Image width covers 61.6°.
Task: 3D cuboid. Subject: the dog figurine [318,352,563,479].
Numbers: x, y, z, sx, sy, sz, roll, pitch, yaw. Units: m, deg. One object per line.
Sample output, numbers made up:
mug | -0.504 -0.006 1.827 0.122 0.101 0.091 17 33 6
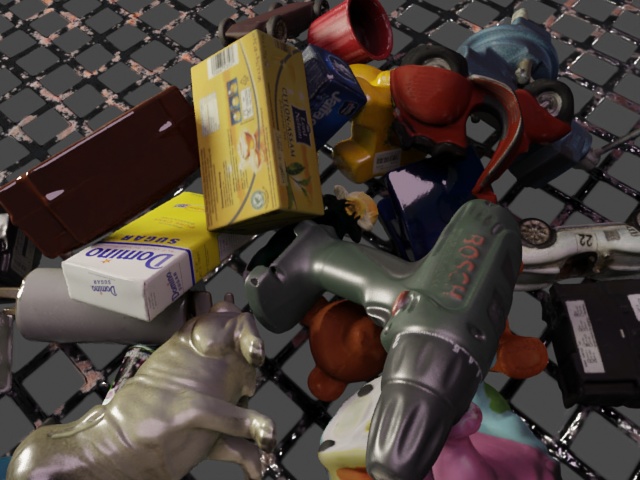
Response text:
dog figurine | 0.124 0.205 0.409 0.191 0.108 0.219 -29 95 28

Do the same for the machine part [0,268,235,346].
machine part | -0.207 0.068 0.545 0.243 0.079 0.079 1 59 3

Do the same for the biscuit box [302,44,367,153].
biscuit box | -0.043 -0.113 0.587 0.202 0.059 0.063 -41 55 29

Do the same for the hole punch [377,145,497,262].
hole punch | 0.131 -0.030 0.582 0.142 0.092 0.116 -19 64 -12

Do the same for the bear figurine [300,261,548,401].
bear figurine | 0.080 0.080 0.494 0.196 0.132 0.120 -5 75 -8

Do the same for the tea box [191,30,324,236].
tea box | -0.061 -0.096 0.514 0.098 0.068 0.169 -13 81 36

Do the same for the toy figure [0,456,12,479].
toy figure | -0.227 0.219 0.465 0.155 0.064 0.058 5 22 0

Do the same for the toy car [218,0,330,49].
toy car | -0.058 -0.291 0.734 0.089 0.053 0.202 9 34 21

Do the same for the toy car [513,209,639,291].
toy car | 0.271 0.014 0.553 0.202 0.073 0.056 -4 55 0

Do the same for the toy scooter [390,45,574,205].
toy scooter | 0.146 -0.107 0.530 0.184 0.075 0.135 19 89 9

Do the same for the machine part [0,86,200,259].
machine part | -0.222 -0.072 0.567 0.201 0.087 0.201 -37 22 -19

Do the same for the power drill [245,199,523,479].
power drill | 0.036 0.052 0.409 0.207 0.085 0.232 3 43 47

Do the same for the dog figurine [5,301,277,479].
dog figurine | -0.145 0.130 0.443 0.190 0.121 0.172 0 38 -17

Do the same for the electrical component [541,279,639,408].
electrical component | 0.292 0.099 0.511 0.134 0.058 0.115 -1 61 2

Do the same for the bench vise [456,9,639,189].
bench vise | 0.250 -0.187 0.640 0.224 0.128 0.240 22 56 -5

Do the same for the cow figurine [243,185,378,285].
cow figurine | -0.002 -0.004 0.558 0.167 0.098 0.068 -42 82 -17

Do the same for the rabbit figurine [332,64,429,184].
rabbit figurine | 0.072 -0.171 0.657 0.162 0.121 0.173 -22 42 -13

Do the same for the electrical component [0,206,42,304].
electrical component | -0.346 0.004 0.593 0.048 0.074 0.119 -7 56 0
